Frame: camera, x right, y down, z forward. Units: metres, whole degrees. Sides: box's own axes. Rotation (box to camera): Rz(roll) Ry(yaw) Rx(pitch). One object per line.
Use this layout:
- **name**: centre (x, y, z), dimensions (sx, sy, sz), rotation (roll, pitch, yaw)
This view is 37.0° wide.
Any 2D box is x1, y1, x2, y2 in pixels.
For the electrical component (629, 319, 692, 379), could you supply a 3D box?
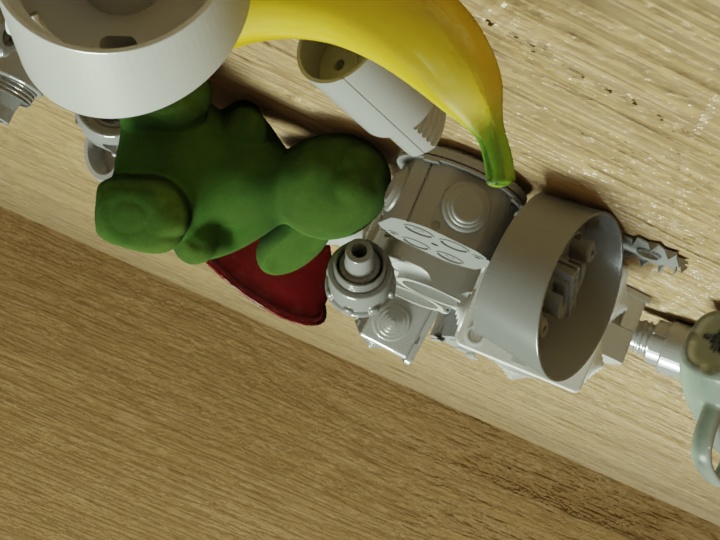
- **electrical component**: centre (0.225, 0.055, 0.787), dimensions (0.078, 0.040, 0.040), rotation (20, 171, 20)

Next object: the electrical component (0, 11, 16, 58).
- **electrical component**: centre (-0.259, -0.167, 0.725), dimensions (0.061, 0.035, 0.035), rotation (24, 172, 19)

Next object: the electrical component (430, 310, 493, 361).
- **electrical component**: centre (0.109, 0.039, 0.907), dimensions (0.079, 0.063, 0.121), rotation (26, 169, -18)

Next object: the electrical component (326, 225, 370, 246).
- **electrical component**: centre (-0.015, -0.036, 0.864), dimensions (0.065, 0.044, 0.044), rotation (14, 168, 27)

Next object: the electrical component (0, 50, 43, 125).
- **electrical component**: centre (-0.255, -0.138, 0.796), dimensions (0.043, 0.062, 0.043), rotation (23, 171, 4)

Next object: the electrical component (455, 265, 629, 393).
- **electrical component**: centre (0.116, 0.023, 0.688), dimensions (0.100, 0.099, 0.048), rotation (22, -176, 7)

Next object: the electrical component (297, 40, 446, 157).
- **electrical component**: centre (0.012, -0.083, 0.485), dimensions (0.043, 0.043, 0.081), rotation (17, 169, 38)

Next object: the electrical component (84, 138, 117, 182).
- **electrical component**: centre (-0.153, -0.089, 0.874), dimensions (0.138, 0.052, 0.074), rotation (18, -164, 36)

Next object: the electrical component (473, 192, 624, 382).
- **electrical component**: centre (0.109, 0.008, 0.612), dimensions (0.064, 0.099, 0.099), rotation (27, 173, 22)

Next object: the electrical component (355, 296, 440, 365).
- **electrical component**: centre (0.036, 0.022, 0.885), dimensions (0.048, 0.099, 0.099), rotation (28, -177, -5)

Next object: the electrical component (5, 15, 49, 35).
- **electrical component**: centre (-0.173, -0.142, 0.606), dimensions (0.079, 0.044, 0.077), rotation (21, 172, -2)

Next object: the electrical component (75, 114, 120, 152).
- **electrical component**: centre (-0.166, -0.111, 0.748), dimensions (0.078, 0.058, 0.057), rotation (23, 174, 3)

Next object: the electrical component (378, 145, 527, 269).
- **electrical component**: centre (0.053, -0.037, 0.634), dimensions (0.080, 0.051, 0.080), rotation (23, 172, 4)

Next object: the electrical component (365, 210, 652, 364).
- **electrical component**: centre (0.098, 0.011, 0.783), dimensions (0.186, 0.060, 0.105), rotation (25, 171, -11)

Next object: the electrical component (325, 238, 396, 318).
- **electrical component**: centre (0.000, 0.000, 0.697), dimensions (0.048, 0.048, 0.062), rotation (22, 159, 10)

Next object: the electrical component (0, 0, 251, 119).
- **electrical component**: centre (-0.091, -0.111, 0.411), dimensions (0.099, 0.099, 0.064), rotation (23, 165, 5)
